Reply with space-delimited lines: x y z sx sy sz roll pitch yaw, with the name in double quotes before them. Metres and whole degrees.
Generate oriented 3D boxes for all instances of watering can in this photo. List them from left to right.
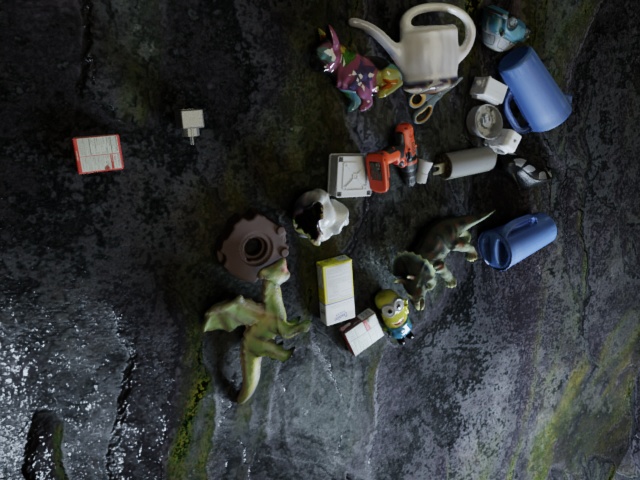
"watering can" 0.242 -0.487 1.328 0.348 0.105 0.221 -10 108 -12

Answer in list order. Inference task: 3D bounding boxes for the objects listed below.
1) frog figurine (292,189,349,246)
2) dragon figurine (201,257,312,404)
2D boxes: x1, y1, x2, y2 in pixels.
"frog figurine" 0.004 -0.066 1.314 0.161 0.122 0.136 -32 113 -58
"dragon figurine" -0.178 0.224 1.273 0.241 0.124 0.407 31 100 -21
